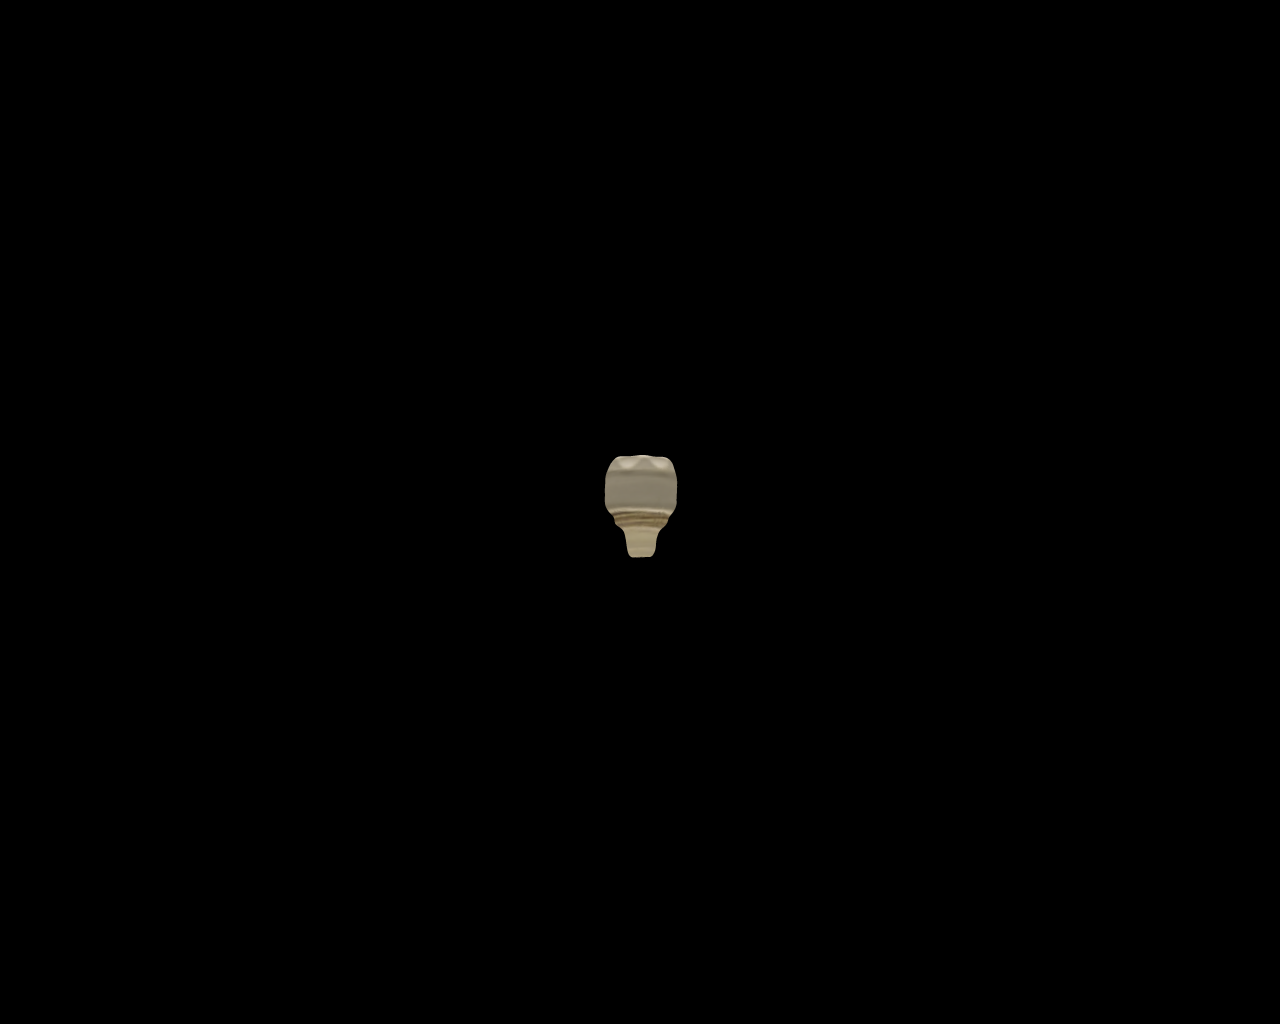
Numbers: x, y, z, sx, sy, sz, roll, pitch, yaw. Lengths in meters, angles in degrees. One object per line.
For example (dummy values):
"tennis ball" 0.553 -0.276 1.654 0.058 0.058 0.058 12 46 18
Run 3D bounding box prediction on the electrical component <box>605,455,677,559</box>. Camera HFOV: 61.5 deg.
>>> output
"electrical component" 0.001 -0.003 0.650 0.043 0.062 0.043 0 -4 0
